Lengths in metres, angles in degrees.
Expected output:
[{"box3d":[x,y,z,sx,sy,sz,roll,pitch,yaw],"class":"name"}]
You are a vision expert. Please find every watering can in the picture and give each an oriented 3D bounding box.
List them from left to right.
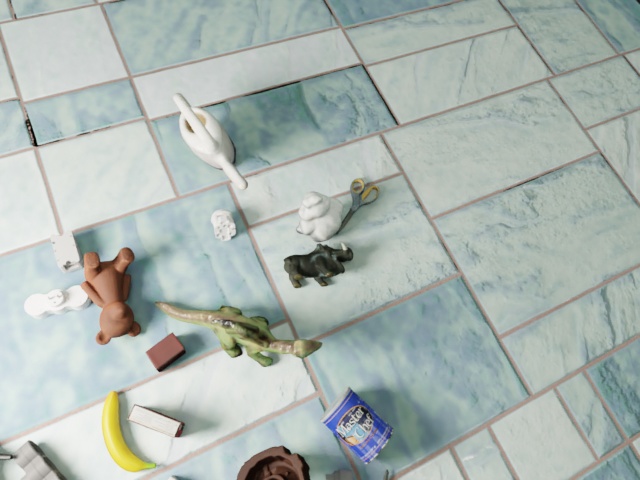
[{"box3d":[-0.282,-0.244,1.379,0.104,0.222,0.350,-36,78,-2],"class":"watering can"}]

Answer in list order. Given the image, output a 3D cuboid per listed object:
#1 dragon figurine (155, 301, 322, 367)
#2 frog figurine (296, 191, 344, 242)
[{"box3d":[-0.197,0.199,1.183,0.410,0.239,0.124,17,70,-5],"class":"dragon figurine"},{"box3d":[0.004,-0.069,1.380,0.138,0.156,0.124,-28,75,-20],"class":"frog figurine"}]
